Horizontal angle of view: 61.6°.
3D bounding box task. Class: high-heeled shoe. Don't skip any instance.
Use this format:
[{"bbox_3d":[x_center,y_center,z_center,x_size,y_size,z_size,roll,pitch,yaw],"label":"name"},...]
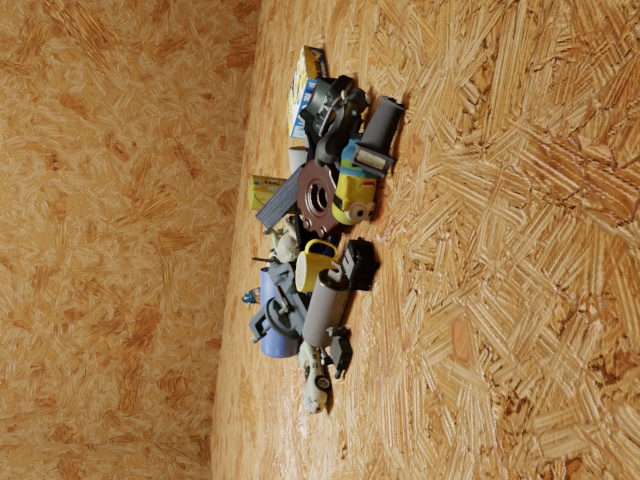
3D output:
[{"bbox_3d":[0.001,-0.263,1.411,0.249,0.086,0.145,-77,-28,-50],"label":"high-heeled shoe"}]

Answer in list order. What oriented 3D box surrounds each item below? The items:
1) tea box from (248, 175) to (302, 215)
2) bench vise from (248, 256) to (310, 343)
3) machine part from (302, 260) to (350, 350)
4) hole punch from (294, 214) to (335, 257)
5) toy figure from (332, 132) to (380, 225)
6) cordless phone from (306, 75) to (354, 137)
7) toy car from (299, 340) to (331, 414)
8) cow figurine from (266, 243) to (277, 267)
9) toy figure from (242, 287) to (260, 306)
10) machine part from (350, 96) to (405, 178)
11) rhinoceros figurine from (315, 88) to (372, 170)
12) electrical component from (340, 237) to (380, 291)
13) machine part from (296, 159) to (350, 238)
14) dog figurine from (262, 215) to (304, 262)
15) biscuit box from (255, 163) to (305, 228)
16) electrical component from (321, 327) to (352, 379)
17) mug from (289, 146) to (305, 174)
[{"bbox_3d":[-0.117,-0.128,1.543,0.098,0.170,0.068,-103,25,-52],"label":"tea box"},{"bbox_3d":[-0.108,0.164,1.319,0.240,0.129,0.224,-45,73,30],"label":"bench vise"},{"bbox_3d":[0.015,0.148,1.160,0.079,0.079,0.243,-106,27,-53],"label":"machine part"},{"bbox_3d":[-0.003,-0.004,1.289,0.115,0.092,0.142,69,-174,-48],"label":"hole punch"},{"bbox_3d":[0.073,-0.117,1.032,0.089,0.082,0.180,-146,60,-71],"label":"toy figure"},{"bbox_3d":[0.041,-0.270,1.236,0.146,0.089,0.184,123,137,-57],"label":"cordless phone"},{"bbox_3d":[-0.017,0.306,1.258,0.202,0.056,0.073,-103,24,-47],"label":"toy car"},{"bbox_3d":[-0.126,0.052,1.708,0.167,0.068,0.098,-128,51,-63],"label":"cow figurine"},{"bbox_3d":[-0.159,0.169,1.626,0.064,0.154,0.057,-158,71,-75],"label":"toy figure"},{"bbox_3d":[0.108,-0.185,0.957,0.039,0.084,0.138,-47,-24,-74],"label":"machine part"},{"bbox_3d":[0.046,-0.226,1.091,0.190,0.073,0.112,-62,-26,-27],"label":"rhinoceros figurine"},{"bbox_3d":[0.073,0.035,1.044,0.119,0.048,0.074,-107,27,-49],"label":"electrical component"},{"bbox_3d":[0.012,-0.093,1.168,0.180,0.056,0.179,20,115,52],"label":"machine part"},{"bbox_3d":[-0.050,0.039,1.431,0.121,0.172,0.190,-30,80,34],"label":"dog figurine"},{"bbox_3d":[-0.085,-0.118,1.444,0.202,0.063,0.059,-44,4,22],"label":"biscuit box"},{"bbox_3d":[0.033,0.230,1.125,0.078,0.045,0.102,-103,24,-52],"label":"electrical component"},{"bbox_3d":[-0.050,-0.206,1.500,0.110,0.081,0.107,-141,48,-66],"label":"mug"}]
